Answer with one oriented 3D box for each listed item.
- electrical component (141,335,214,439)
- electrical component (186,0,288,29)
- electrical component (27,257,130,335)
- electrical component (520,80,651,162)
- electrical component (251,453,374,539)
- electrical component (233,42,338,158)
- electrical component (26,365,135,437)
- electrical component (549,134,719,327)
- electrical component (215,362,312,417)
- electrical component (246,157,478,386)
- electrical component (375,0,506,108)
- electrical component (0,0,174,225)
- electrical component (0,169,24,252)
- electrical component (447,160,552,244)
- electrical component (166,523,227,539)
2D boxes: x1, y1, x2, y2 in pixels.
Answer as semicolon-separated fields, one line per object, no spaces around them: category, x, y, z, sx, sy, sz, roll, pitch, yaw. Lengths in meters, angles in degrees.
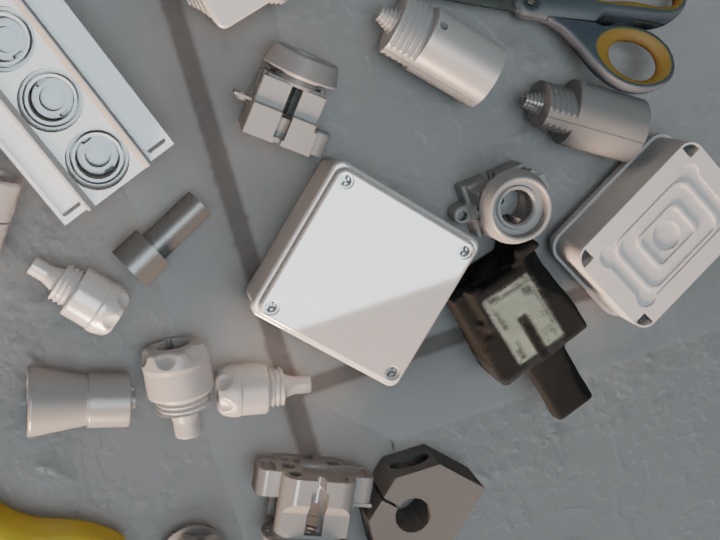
electrical component;-0.114;0.076;0.683;0.043;0.043;0.062;-11;105;-11
electrical component;-0.070;-0.201;0.631;0.100;0.048;0.099;-33;107;-5
electrical component;-0.175;0.013;0.660;0.061;0.035;0.035;33;93;-15
electrical component;0.144;-0.101;0.704;0.081;0.043;0.043;13;99;-15
electrical component;-0.034;0.158;0.712;0.078;0.058;0.057;7;97;-15
electrical component;-0.043;-0.106;0.660;0.066;0.048;0.055;20;104;-16
electrical component;-0.174;0.081;0.672;0.065;0.044;0.044;1;102;-18
electrical component;0.193;-0.028;0.724;0.113;0.057;0.078;-46;107;0
electrical component;-0.063;0.077;0.700;0.061;0.035;0.035;-3;102;-15
electrical component;0.000;0.000;0.686;0.109;0.056;0.108;30;94;-17
electrical component;0.046;-0.140;0.673;0.081;0.043;0.043;27;95;-17
electrical component;-0.177;-0.099;0.620;0.079;0.063;0.121;-37;107;-3
electrical component;-0.251;-0.038;0.621;0.095;0.054;0.059;18;97;-16
electrical component;0.095;-0.044;0.699;0.066;0.055;0.048;-23;106;-7
electrical component;-0.107;0.197;0.704;0.048;0.055;0.066;18;98;-16
